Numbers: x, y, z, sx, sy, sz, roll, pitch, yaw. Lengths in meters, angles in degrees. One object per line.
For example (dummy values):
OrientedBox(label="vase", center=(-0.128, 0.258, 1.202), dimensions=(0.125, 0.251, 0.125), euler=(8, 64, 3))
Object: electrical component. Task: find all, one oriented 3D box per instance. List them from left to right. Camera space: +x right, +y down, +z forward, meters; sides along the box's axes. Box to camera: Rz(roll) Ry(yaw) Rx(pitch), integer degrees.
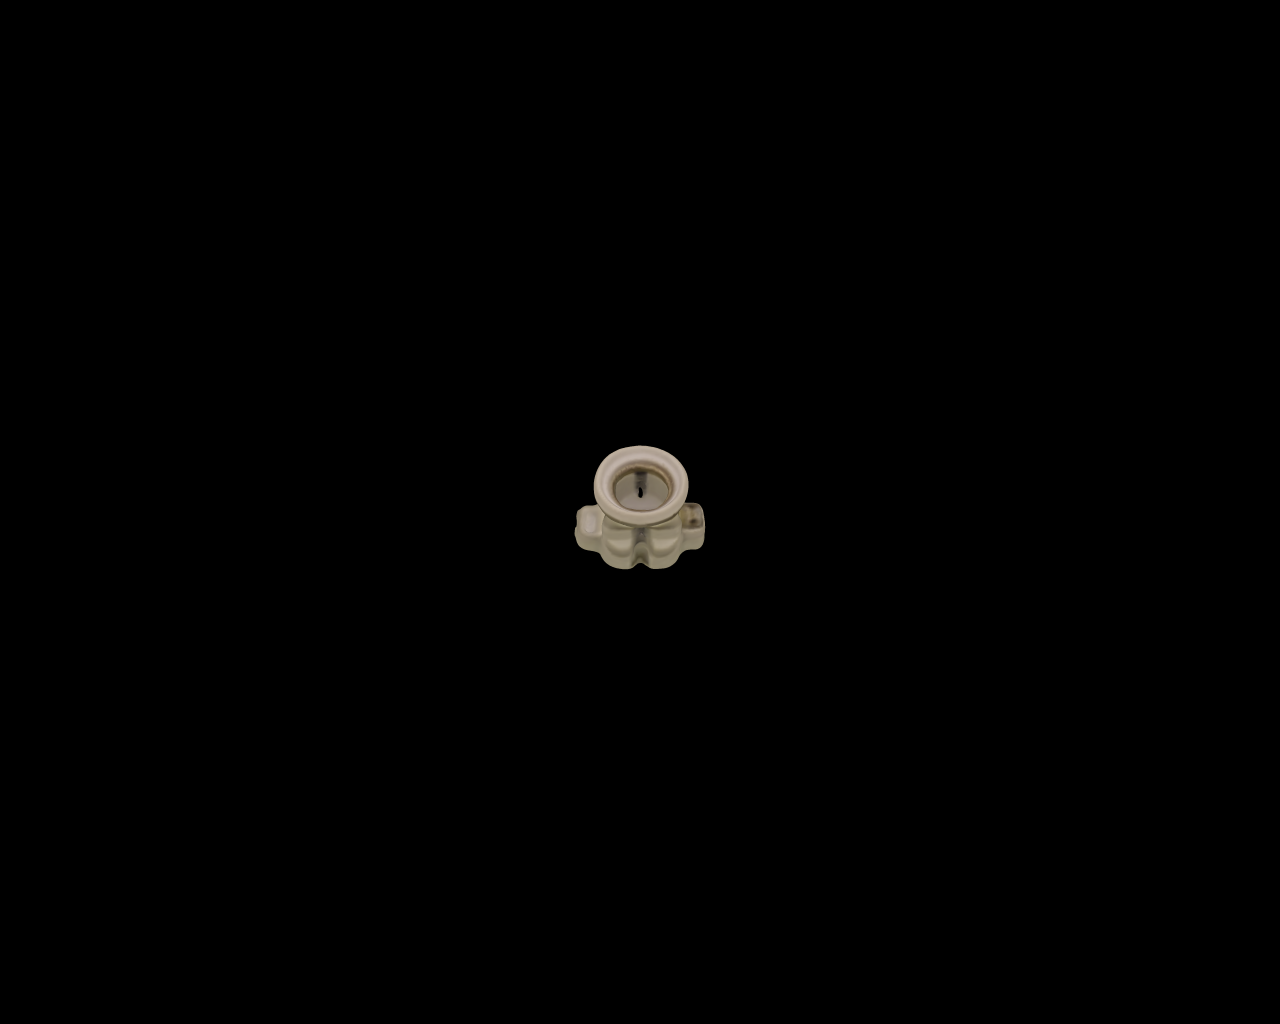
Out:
OrientedBox(label="electrical component", center=(0.001, -0.003, 0.650), dimensions=(0.078, 0.058, 0.056), euler=(0, -37, 0))
